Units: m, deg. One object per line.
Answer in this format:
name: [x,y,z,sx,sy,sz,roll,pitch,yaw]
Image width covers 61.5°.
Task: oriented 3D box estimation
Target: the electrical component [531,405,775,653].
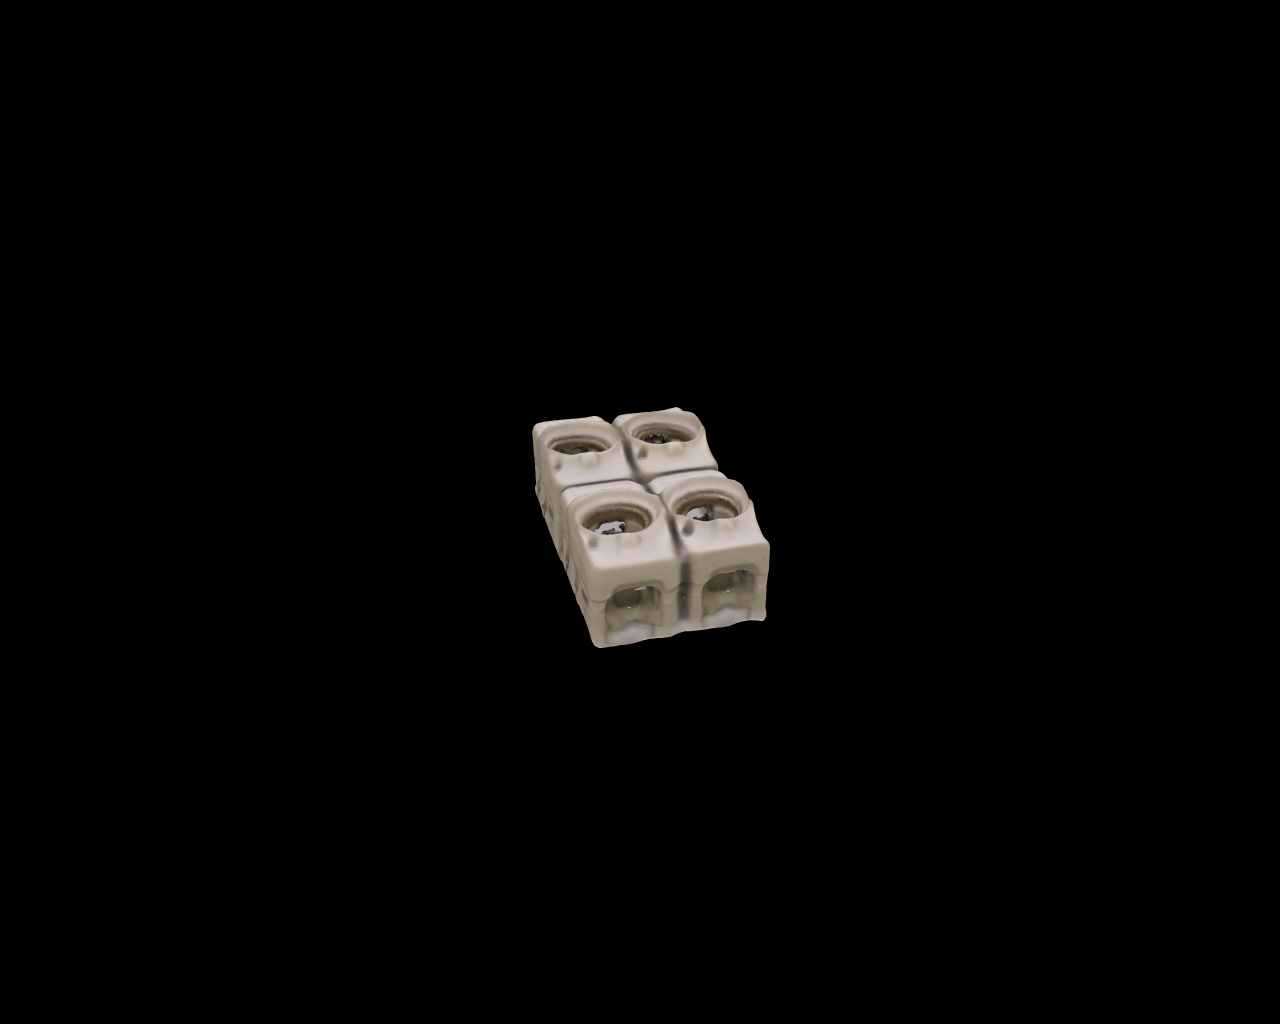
electrical component: [0.001,-0.003,0.650,0.105,0.060,0.186,-8,31,-13]
